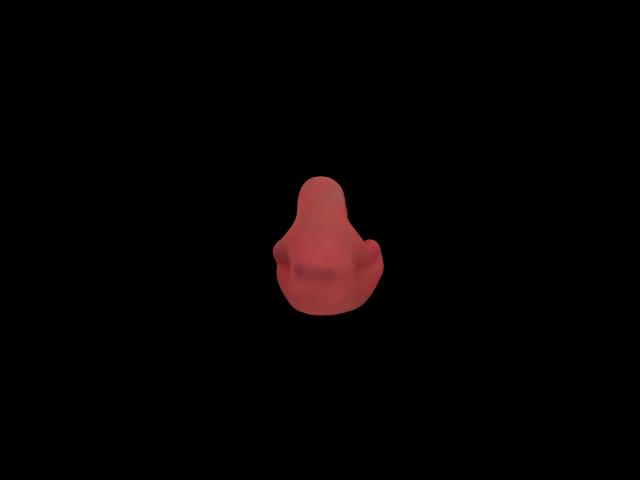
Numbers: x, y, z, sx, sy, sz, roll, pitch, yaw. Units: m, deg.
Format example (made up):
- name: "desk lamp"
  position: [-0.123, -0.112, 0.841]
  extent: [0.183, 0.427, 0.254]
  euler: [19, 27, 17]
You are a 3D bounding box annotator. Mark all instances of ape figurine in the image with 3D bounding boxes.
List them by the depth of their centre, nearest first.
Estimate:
- name: "ape figurine"
  position: [0.004, 0.001, 0.400]
  extent: [0.077, 0.092, 0.076]
  euler: [4, 12, 19]
